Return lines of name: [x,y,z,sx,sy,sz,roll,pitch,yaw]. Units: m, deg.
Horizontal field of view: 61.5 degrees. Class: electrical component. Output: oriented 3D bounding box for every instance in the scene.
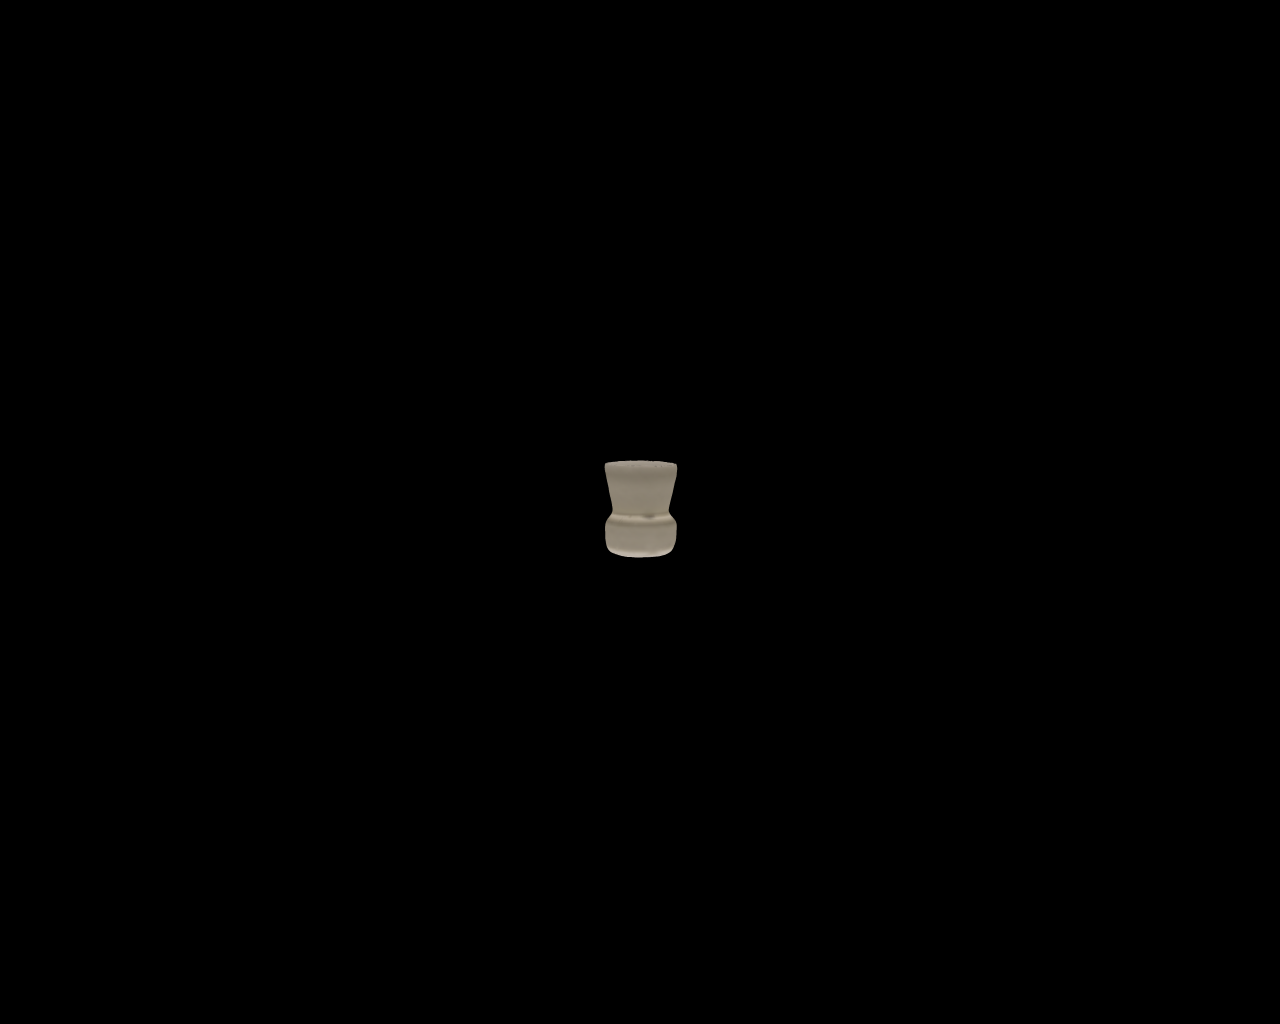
electrical component: [0.001,-0.003,0.650,0.045,0.055,0.045,0,7,0]
